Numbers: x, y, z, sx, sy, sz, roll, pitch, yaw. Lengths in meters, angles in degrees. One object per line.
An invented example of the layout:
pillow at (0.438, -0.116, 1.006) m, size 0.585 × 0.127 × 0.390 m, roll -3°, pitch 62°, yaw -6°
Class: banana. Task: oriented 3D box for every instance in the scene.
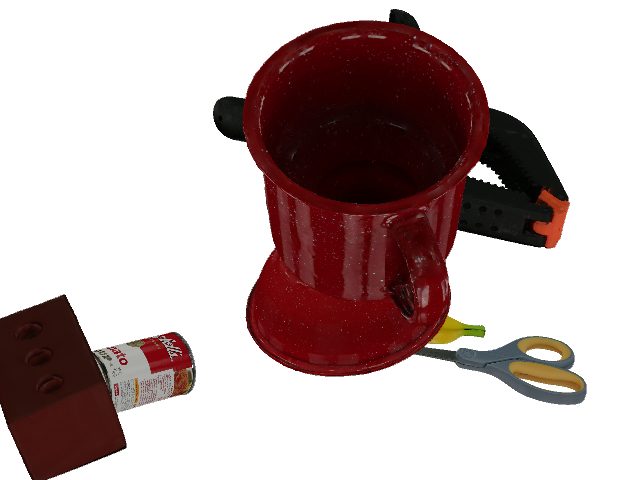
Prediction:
banana at (0.086, 0.069, 1.143) m, size 0.069 × 0.037 × 0.198 m, roll 4°, pitch 18°, yaw -38°

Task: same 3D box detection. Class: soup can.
soup can at (-0.190, 0.137, 1.100) m, size 0.102 × 0.068 × 0.069 m, roll -11°, pitch 7°, yaw -38°

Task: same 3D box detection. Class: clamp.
clamp at (0.050, -0.058, 0.625) m, size 0.164 × 0.036 × 0.210 m, roll -27°, pitch 52°, yaw -25°

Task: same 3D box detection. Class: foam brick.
foam brick at (-0.144, 0.079, 0.569) m, size 0.053 × 0.051 × 0.078 m, roll -22°, pitch 42°, yaw -17°

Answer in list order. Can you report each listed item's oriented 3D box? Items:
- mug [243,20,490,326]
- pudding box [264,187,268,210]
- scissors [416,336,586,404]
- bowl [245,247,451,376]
mug at (0.023, -0.018, 0.428) m, size 0.093 × 0.117 × 0.081 m, roll -21°, pitch -30°, yaw -11°
pudding box at (-0.001, -0.060, 1.345) m, size 0.090 × 0.039 × 0.113 m, roll 23°, pitch 41°, yaw 34°
scissors at (0.147, 0.101, 0.978) m, size 0.202 × 0.016 × 0.096 m, roll 17°, pitch 31°, yaw 17°
bowl at (0.018, 0.027, 0.818) m, size 0.162 × 0.055 × 0.162 m, roll -6°, pitch 39°, yaw 5°
